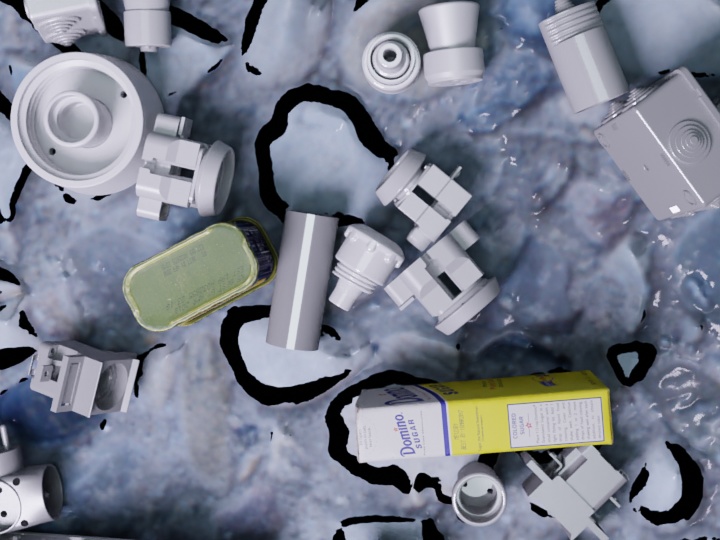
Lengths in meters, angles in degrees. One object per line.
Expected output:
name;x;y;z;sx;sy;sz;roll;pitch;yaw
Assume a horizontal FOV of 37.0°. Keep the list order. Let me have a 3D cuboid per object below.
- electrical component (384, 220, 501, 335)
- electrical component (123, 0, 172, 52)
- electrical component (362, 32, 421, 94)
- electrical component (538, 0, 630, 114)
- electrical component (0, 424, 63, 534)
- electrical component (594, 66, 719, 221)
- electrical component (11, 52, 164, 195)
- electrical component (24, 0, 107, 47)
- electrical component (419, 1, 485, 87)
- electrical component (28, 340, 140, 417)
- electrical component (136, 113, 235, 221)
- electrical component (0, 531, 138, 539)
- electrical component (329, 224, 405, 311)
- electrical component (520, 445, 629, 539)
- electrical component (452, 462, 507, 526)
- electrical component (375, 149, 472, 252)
electrical component;0.066;0.010;0.792;0.078;0.058;0.057;-41;87;5
electrical component;-0.159;-0.196;0.802;0.044;0.044;0.065;0;98;3
electrical component;0.023;-0.152;0.782;0.043;0.062;0.043;0;93;3
electrical component;0.161;-0.159;0.783;0.043;0.043;0.081;-22;92;4
electrical component;-0.276;0.159;0.826;0.077;0.044;0.079;-10;93;4
electrical component;0.218;-0.085;0.757;0.048;0.100;0.099;-36;91;-8
electrical component;-0.205;-0.110;0.799;0.108;0.060;0.108;0;93;3
electrical component;-0.220;-0.216;0.776;0.048;0.100;0.099;-14;92;-9
electrical component;0.068;-0.165;0.787;0.045;0.045;0.055;-5;93;4
electrical component;-0.208;0.079;0.806;0.064;0.081;0.042;17;95;25
electrical component;-0.128;-0.072;0.798;0.057;0.058;0.078;13;94;5
electrical component;-0.222;0.257;0.796;0.186;0.060;0.105;-1;93;19
electrical component;0.000;0.000;0.798;0.048;0.048;0.062;31;92;1
electrical component;0.161;0.159;0.802;0.081;0.042;0.064;45;91;0
electrical component;0.088;0.166;0.804;0.040;0.046;0.040;0;93;3
electrical component;0.045;-0.056;0.795;0.055;0.048;0.066;39;94;-6
